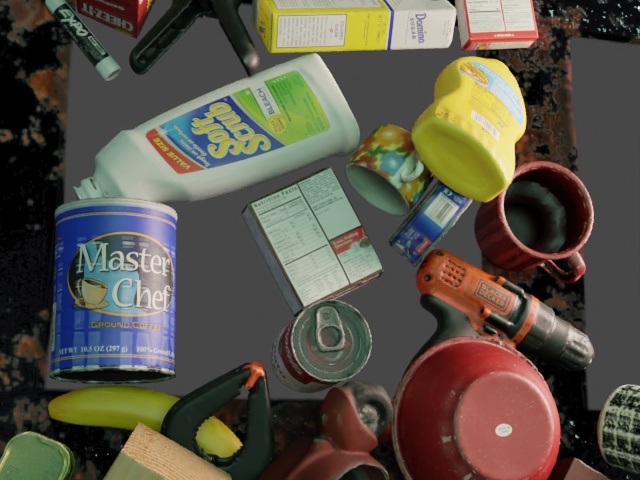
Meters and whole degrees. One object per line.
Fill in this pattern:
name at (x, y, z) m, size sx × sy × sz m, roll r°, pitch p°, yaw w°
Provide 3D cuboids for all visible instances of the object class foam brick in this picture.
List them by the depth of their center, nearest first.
foam brick at (0.220, 0.228, 0.944) m, size 0.053 × 0.078 × 0.051 m, roll 33°, pitch 73°, yaw -3°

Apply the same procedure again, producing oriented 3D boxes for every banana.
banana at (-0.129, 0.166, 0.903) m, size 0.198 × 0.037 × 0.069 m, roll 31°, pitch 71°, yaw -3°

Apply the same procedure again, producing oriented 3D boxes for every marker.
marker at (-0.227, -0.198, 0.982) m, size 0.020 × 0.020 × 0.121 m, roll -38°, pitch 87°, yaw -18°

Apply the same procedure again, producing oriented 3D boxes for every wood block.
wood block at (-0.158, 0.256, 0.809) m, size 0.090 × 0.091 × 0.206 m, roll 31°, pitch 93°, yaw -4°

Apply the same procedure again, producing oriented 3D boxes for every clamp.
clamp at (-0.091, 0.199, 0.873) m, size 0.164 × 0.036 × 0.210 m, roll 34°, pitch 95°, yaw -7°
clamp at (-0.116, -0.220, 0.993) m, size 0.120 × 0.039 × 0.171 m, roll -3°, pitch 61°, yaw 2°

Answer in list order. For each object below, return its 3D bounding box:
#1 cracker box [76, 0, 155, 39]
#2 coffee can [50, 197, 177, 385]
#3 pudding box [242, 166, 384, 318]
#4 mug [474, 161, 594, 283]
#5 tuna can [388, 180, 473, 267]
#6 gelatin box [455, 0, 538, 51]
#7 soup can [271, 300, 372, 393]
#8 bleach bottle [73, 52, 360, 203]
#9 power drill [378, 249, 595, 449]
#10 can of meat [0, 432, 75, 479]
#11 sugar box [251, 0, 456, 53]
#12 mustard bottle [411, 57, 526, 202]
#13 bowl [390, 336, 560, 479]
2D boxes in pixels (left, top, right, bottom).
cracker box at (-0.154, -0.298, 0.920) m, size 0.072 × 0.214 × 0.164 m, roll 23°, pitch 72°, yaw -5°
coffee can at (-0.171, 0.045, 0.889) m, size 0.102 × 0.103 × 0.140 m, roll 2°, pitch 76°, yaw -12°
pudding box at (-0.006, 0.001, 0.971) m, size 0.090 × 0.039 × 0.113 m, roll -25°, pitch 81°, yaw -17°
mug at (0.202, -0.008, 0.997) m, size 0.093 × 0.082 × 0.117 m, roll -39°, pitch 87°, yaw -19°
tuna can at (0.101, -0.019, 0.975) m, size 0.034 × 0.086 × 0.086 m, roll 40°, pitch 71°, yaw 1°
gelatin box at (0.175, -0.238, 1.076) m, size 0.073 × 0.030 × 0.089 m, roll -4°, pitch 77°, yaw -12°
soup can at (-0.001, 0.093, 0.915) m, size 0.068 × 0.102 × 0.068 m, roll 3°, pitch 76°, yaw -12°
bleach bottle at (-0.096, -0.078, 0.959) m, size 0.250 × 0.068 × 0.102 m, roll -26°, pitch 80°, yaw -15°
power drill at (0.143, 0.124, 0.966) m, size 0.184 × 0.057 × 0.187 m, roll 29°, pitch 70°, yaw -4°
can of meat at (-0.235, 0.203, 0.845) m, size 0.057 × 0.084 × 0.102 m, roll 23°, pitch 73°, yaw -6°
sugar box at (0.030, -0.212, 1.005) m, size 0.176 × 0.093 × 0.048 m, roll -2°, pitch 121°, yaw -14°
mustard bottle at (0.147, -0.119, 0.992) m, size 0.096 × 0.058 × 0.191 m, roll 39°, pitch 38°, yaw -9°
bowl at (0.143, 0.158, 0.897) m, size 0.162 × 0.055 × 0.162 m, roll 4°, pitch 78°, yaw -17°
